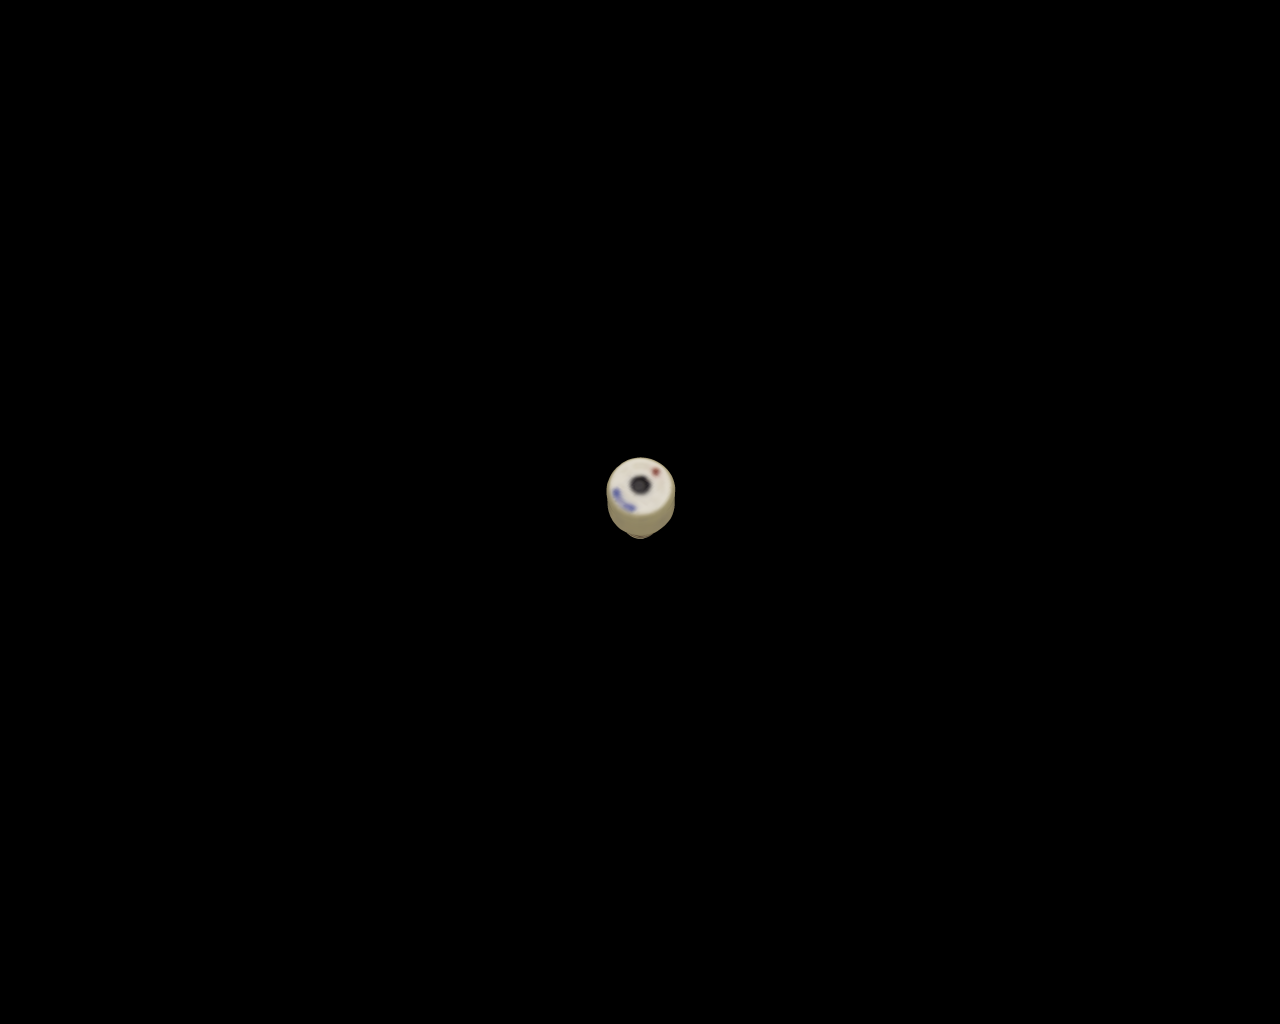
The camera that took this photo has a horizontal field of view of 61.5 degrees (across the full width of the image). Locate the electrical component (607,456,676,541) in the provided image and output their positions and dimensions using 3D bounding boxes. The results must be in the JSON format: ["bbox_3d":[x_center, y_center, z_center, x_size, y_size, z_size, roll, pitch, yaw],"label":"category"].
[{"bbox_3d":[0.001,-0.003,0.650,0.040,0.040,0.078,0,-23,0],"label":"electrical component"}]
